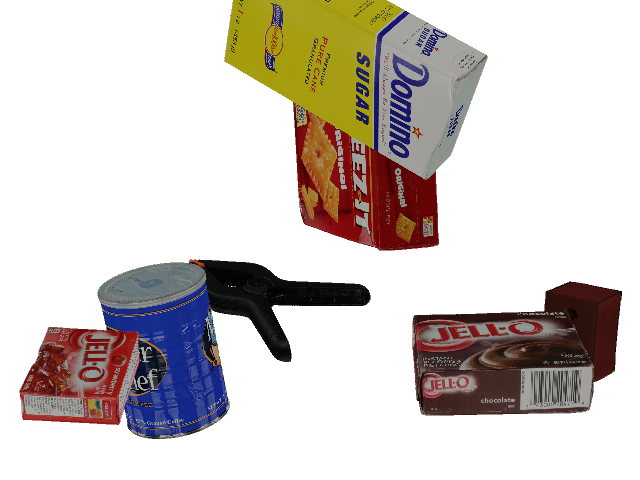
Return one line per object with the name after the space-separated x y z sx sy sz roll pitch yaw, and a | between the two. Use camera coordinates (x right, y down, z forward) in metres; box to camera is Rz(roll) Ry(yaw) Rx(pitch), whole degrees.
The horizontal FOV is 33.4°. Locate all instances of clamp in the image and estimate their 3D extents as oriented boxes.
-0.071 0.068 1.196 0.210 0.036 0.164 15 29 24 | clamp

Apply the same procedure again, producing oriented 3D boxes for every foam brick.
0.233 0.082 0.958 0.053 0.078 0.051 11 17 37 | foam brick

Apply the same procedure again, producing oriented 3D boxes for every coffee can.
-0.149 0.104 1.025 0.103 0.140 0.103 -8 18 2 | coffee can

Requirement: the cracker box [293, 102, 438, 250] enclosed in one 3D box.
0.039 -0.085 1.069 0.072 0.164 0.214 -7 10 -19 | cracker box

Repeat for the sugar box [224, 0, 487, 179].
0.019 -0.124 0.733 0.176 0.093 0.048 34 51 17 | sugar box

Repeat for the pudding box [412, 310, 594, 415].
0.120 0.081 0.723 0.113 0.039 0.090 0 20 2 | pudding box

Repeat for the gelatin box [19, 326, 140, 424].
-0.182 0.101 0.817 0.073 0.030 0.089 3 29 1 | gelatin box
